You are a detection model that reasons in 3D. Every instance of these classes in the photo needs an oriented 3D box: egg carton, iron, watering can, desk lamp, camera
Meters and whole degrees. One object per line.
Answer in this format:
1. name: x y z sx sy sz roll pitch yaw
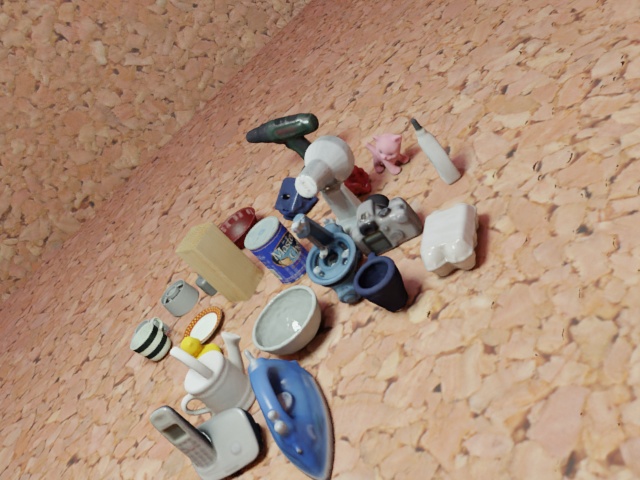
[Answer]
1. egg carton: 0.250 -0.003 1.095 0.107 0.070 0.150 -19 37 34
2. iron: -0.064 0.294 0.998 0.118 0.142 0.257 -41 30 1
3. watering can: -0.222 0.268 1.162 0.100 0.194 0.173 -13 40 40
4. desk lamp: 0.031 -0.115 1.349 0.117 0.214 0.203 -19 37 33
5. camera: 0.137 -0.055 1.262 0.143 0.101 0.137 -27 33 24

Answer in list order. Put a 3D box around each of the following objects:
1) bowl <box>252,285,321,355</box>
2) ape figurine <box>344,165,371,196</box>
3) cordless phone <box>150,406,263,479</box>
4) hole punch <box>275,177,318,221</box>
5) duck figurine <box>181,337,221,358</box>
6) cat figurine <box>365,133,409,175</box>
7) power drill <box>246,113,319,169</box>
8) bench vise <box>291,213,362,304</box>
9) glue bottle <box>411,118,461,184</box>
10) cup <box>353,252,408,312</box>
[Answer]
1. bowl: -0.057 0.181 1.205 0.167 0.075 0.167 -29 32 21
2. ape figurine: 0.086 -0.163 1.472 0.075 0.092 0.078 -1 49 49
3. cordless phone: -0.207 0.350 1.047 0.147 0.185 0.094 -34 31 13
4. hole punch: -0.077 -0.113 1.598 0.101 0.091 0.108 -51 31 -16
5. duck figurine: -0.288 0.264 1.355 0.104 0.086 0.077 3 52 51
6. cat figurine: 0.163 -0.228 1.440 0.067 0.118 0.127 -51 31 -16
7. power drill: -0.079 -0.278 1.696 0.229 0.209 0.075 -21 36 32
8. bench vise: 0.002 0.012 1.211 0.121 0.220 0.207 -40 30 3
9. glue bottle: 0.245 -0.201 1.254 0.037 0.173 0.078 -38 30 7
10. cup: 0.123 0.085 1.101 0.091 0.095 0.117 -31 32 18
